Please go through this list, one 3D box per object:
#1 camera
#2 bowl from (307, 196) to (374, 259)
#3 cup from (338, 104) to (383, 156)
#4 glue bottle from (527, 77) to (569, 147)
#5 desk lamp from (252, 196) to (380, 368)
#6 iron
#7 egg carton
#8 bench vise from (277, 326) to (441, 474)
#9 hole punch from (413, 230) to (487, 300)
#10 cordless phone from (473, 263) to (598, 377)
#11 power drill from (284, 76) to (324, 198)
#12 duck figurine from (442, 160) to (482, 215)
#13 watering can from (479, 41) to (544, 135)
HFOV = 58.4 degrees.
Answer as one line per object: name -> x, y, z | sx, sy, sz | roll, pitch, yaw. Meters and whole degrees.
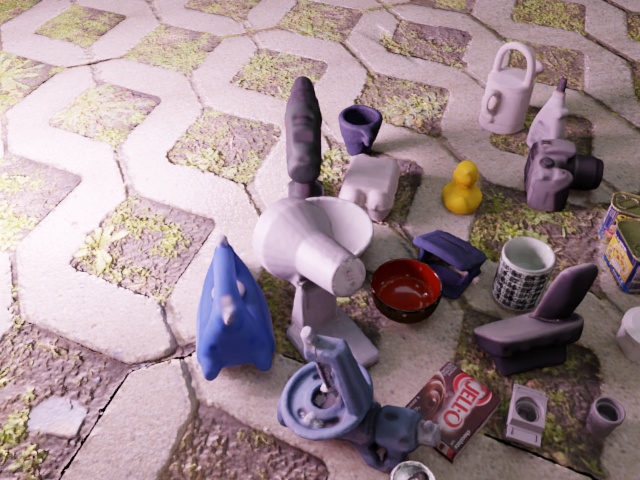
camera -> 0.473, -0.132, 1.105 | 0.136, 0.101, 0.143 | 8, 45, 8
bowl -> 0.009, 0.004, 0.990 | 0.167, 0.075, 0.167 | 0, 45, 0
cup -> 0.087, -0.213, 1.192 | 0.092, 0.095, 0.117 | -11, 46, -10
glue bottle -> 0.477, -0.253, 1.175 | 0.037, 0.173, 0.078 | -18, 47, -17
desk lamp -> 0.000, 0.066, 0.828 | 0.118, 0.214, 0.202 | -27, 50, -24
iron -> -0.140, 0.076, 0.871 | 0.119, 0.141, 0.258 | -9, 45, -8
egg carton -> 0.096, -0.105, 1.101 | 0.107, 0.069, 0.150 | 8, 46, 9
bench vise -> 0.045, 0.185, 0.704 | 0.207, 0.220, 0.121 | 2, 45, 2
hole punch -> 0.214, 0.025, 0.956 | 0.108, 0.091, 0.101 | 32, 53, 28
cordless phone -> 0.307, 0.101, 0.812 | 0.148, 0.185, 0.094 | -14, 46, -13
power drill -> -0.030, -0.159, 1.058 | 0.075, 0.208, 0.229 | -2, 45, -2
duck figurine -> 0.275, -0.107, 1.091 | 0.077, 0.086, 0.104 | 10, 46, 10
watering can -> 0.417, -0.342, 1.249 | 0.100, 0.194, 0.173 | 21, 49, 21
